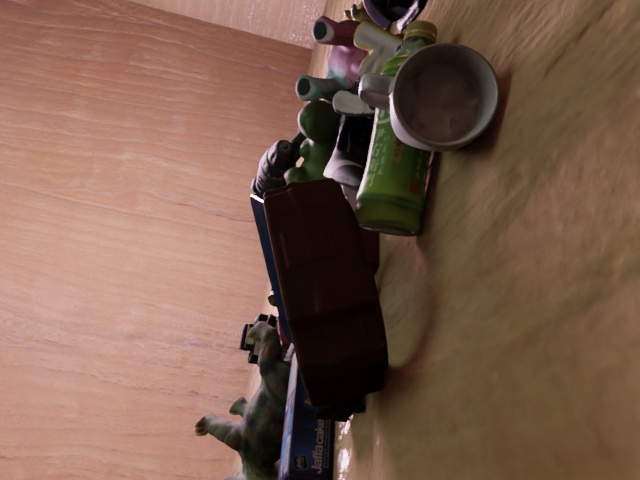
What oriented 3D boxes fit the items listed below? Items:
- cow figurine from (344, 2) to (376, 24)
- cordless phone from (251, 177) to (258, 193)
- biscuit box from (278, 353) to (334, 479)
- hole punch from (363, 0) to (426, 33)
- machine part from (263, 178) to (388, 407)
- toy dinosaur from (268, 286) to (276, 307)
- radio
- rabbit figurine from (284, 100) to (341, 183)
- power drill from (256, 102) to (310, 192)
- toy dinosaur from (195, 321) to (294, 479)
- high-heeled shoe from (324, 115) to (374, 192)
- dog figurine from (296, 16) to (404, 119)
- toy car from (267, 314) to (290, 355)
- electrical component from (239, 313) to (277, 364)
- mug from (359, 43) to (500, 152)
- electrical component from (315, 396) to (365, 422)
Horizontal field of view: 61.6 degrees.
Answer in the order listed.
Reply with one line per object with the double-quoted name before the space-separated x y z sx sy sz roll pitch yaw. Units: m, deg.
"cow figurine" 0.070 -0.346 0.989 0.127 0.085 0.194 -165 90 -88
"cordless phone" -0.079 -0.087 1.286 0.088 0.184 0.147 118 164 -48
"biscuit box" -0.015 0.247 0.762 0.059 0.063 0.203 112 167 -46
"hole punch" 0.106 -0.377 0.778 0.116 0.092 0.142 -175 94 -86
"machine part" 0.006 0.053 0.556 0.201 0.087 0.201 84 173 -57
"toy dinosaur" -0.057 0.049 1.169 0.199 0.105 0.470 -94 9 -54
"radio" -0.033 0.039 0.779 0.131 0.073 0.229 -163 57 -72
"rabbit figurine" 0.020 -0.164 0.908 0.159 0.121 0.170 -46 -35 -27
"power drill" -0.045 -0.182 1.055 0.207 0.086 0.232 -60 5 -27
"toy dinosaur" -0.068 0.272 0.883 0.131 0.192 0.404 14 -75 -60
"high-heeled shoe" 0.066 -0.146 0.761 0.249 0.086 0.145 -115 46 -73
"dog figurine" 0.079 -0.227 0.720 0.219 0.192 0.108 -23 -49 -56
"toy car" -0.066 0.200 1.104 0.202 0.089 0.053 -125 48 -77
"electrical component" -0.114 0.231 1.226 0.058 0.134 0.115 123 160 -69
"mug" 0.087 -0.113 0.463 0.107 0.110 0.080 -1 -81 -85
"electrical component" 0.028 0.155 0.657 0.074 0.048 0.119 117 162 -60
